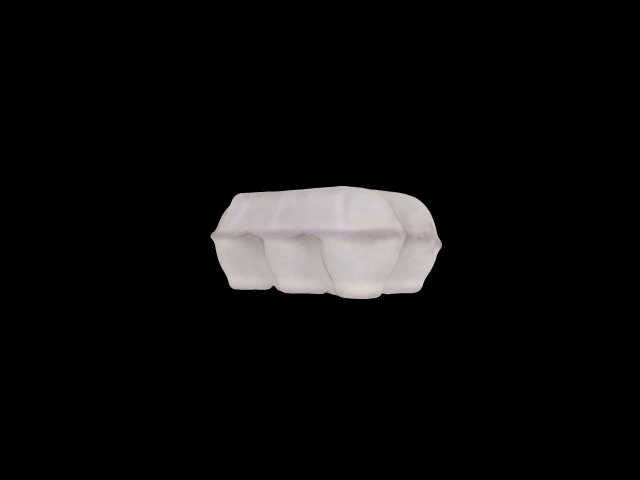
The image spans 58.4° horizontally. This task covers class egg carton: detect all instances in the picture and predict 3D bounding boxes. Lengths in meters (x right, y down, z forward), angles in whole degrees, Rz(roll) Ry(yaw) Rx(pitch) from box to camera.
[{"bbox_3d":[0.004,0.001,0.400,0.149,0.069,0.108,0,0,38],"label":"egg carton"}]
